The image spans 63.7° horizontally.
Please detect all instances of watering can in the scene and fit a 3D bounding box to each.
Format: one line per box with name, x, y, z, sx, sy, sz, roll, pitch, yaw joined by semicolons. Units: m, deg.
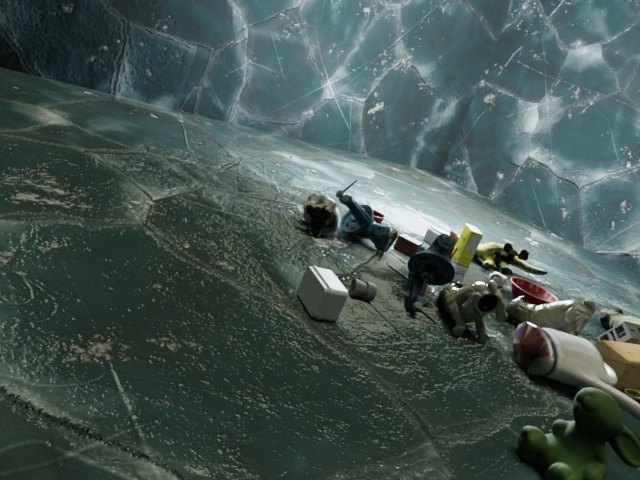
watering can;0.578;0.289;1.161;0.224;0.103;0.353;15;18;-12

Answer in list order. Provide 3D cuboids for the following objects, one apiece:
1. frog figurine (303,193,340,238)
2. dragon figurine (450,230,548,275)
frog figurine;0.005;-0.082;1.627;0.137;0.122;0.160;54;9;-2
dragon figurine;0.657;0.049;1.976;0.408;0.122;0.245;20;7;-28
